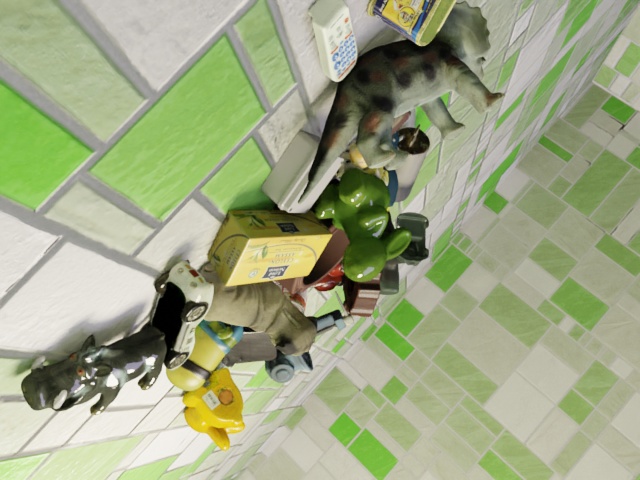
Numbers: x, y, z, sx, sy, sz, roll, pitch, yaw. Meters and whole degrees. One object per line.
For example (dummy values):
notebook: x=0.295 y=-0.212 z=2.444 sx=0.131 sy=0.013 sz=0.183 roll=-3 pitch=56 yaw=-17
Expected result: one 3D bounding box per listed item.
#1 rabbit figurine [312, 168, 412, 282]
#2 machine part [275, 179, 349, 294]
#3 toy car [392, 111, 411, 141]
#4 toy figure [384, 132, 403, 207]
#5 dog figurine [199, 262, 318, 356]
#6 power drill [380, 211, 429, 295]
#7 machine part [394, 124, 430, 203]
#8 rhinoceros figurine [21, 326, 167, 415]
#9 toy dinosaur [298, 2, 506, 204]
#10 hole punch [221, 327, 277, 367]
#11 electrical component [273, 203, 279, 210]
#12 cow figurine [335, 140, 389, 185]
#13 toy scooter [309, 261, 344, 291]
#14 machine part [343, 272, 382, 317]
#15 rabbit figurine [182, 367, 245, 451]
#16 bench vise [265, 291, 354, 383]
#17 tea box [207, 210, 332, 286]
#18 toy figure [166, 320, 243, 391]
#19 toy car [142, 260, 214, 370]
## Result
rabbit figurine: x=0.069 y=-0.009 z=0.892 sx=0.121 sy=0.170 sz=0.159 roll=-19 pitch=155 yaw=39
machine part: x=-0.002 y=-0.003 z=1.032 sx=0.201 sy=0.087 sz=0.201 roll=-38 pitch=162 yaw=-32
toy car: x=0.142 y=-0.238 z=0.937 sx=0.202 sy=0.053 sz=0.089 roll=-55 pitch=165 yaw=17
toy figure: x=0.123 y=-0.141 z=1.029 sx=0.064 sy=0.058 sz=0.154 roll=11 pitch=82 yaw=-63
dog figurine: x=-0.107 y=0.118 z=0.855 sx=0.172 sy=0.191 sz=0.121 roll=-25 pitch=151 yaw=-50
power drill: x=0.165 y=0.000 z=1.205 sx=0.207 sy=0.086 sz=0.232 roll=147 pitch=-52 yaw=-66
machine part: x=0.178 y=-0.158 z=1.157 sx=0.079 sy=0.079 sz=0.243 roll=-40 pitch=160 yaw=-27
rhinoceros figurine: x=-0.285 y=0.171 z=0.700 sx=0.190 sy=0.073 sz=0.112 roll=-15 pitch=151 yaw=-49
toy dinosaur: x=0.109 y=-0.213 z=0.762 sx=0.405 sy=0.192 sz=0.131 roll=-26 pitch=170 yaw=-19
hole punch: x=-0.149 y=0.184 z=1.082 sx=0.116 sy=0.092 sz=0.142 roll=-6 pitch=140 yaw=-10
electrical component: x=-0.051 y=-0.060 z=0.893 sx=0.094 sy=0.021 sz=0.063 roll=-47 pitch=164 yaw=-8
cow figurine: x=0.059 y=-0.133 z=0.921 sx=0.167 sy=0.098 sz=0.068 roll=17 pitch=69 yaw=-69
toy scooter: x=-0.003 y=0.077 z=1.209 sx=0.135 sy=0.075 sz=0.184 roll=-12 pitch=168 yaw=-14
machine part: x=0.092 y=0.085 z=1.231 sx=0.179 sy=0.056 sz=0.179 roll=-176 pitch=-90 yaw=-80
rabbit figurine: x=-0.243 y=0.393 z=1.231 sx=0.173 sy=0.162 sz=0.122 roll=-40 pitch=-175 yaw=39
bench vise: x=-0.040 y=0.211 z=1.197 sx=0.241 sy=0.128 sz=0.224 roll=-26 pitch=-165 yaw=4
tea box: x=-0.075 y=0.009 z=0.831 sx=0.169 sy=0.068 sz=0.098 roll=-6 pitch=135 yaw=-44
toy figure: x=-0.195 y=0.182 z=0.947 sx=0.180 sy=0.089 sz=0.082 roll=-41 pitch=154 yaw=-18
toy car: x=-0.210 y=0.115 z=0.785 sx=0.056 sy=0.074 sz=0.201 roll=-29 pitch=154 yaw=-48
